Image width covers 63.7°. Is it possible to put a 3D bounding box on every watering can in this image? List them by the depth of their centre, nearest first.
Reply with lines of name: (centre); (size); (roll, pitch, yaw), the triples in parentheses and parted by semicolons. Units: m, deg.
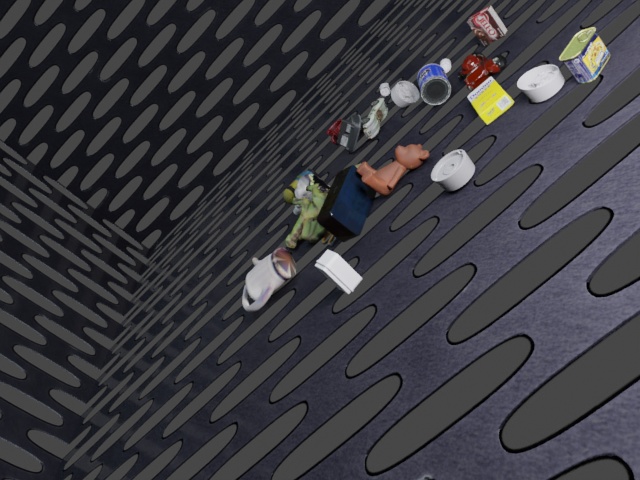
watering can: (-0.185, 0.108, 1.794); (0.222, 0.103, 0.355); (-40, 24, 19)

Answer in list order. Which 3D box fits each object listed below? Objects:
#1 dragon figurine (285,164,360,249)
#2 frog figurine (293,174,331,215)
dragon figurine: (0.006, -0.091, 1.814); (0.404, 0.121, 0.249); (-35, 38, 37)
frog figurine: (-0.053, -0.176, 2.016); (0.157, 0.123, 0.138); (-47, -13, 28)
